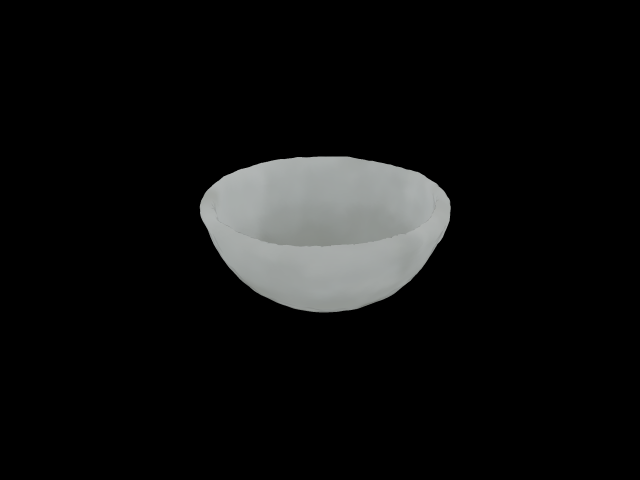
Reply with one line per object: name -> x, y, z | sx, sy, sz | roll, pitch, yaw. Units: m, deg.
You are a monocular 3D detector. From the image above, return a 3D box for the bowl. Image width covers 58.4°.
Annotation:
bowl -> 0.004, 0.001, 0.400 | 0.167, 0.075, 0.167 | 0, 27, 0
